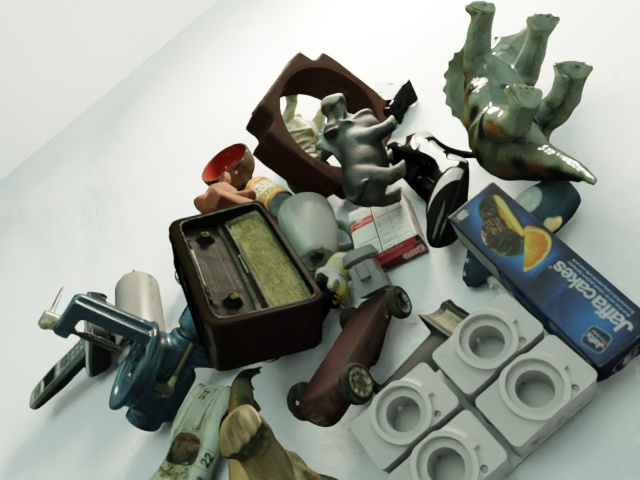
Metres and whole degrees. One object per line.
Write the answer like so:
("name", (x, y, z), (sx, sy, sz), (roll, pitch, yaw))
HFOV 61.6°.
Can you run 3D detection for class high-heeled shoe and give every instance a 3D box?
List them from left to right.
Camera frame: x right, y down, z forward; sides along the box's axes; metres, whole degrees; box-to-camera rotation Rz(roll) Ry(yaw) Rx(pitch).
("high-heeled shoe", (0.127, -0.075, 0.711), (0.145, 0.086, 0.249), (7, 36, 24))

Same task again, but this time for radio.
("radio", (-0.096, 0.044, 0.639), (0.131, 0.073, 0.230), (-13, 35, -19))

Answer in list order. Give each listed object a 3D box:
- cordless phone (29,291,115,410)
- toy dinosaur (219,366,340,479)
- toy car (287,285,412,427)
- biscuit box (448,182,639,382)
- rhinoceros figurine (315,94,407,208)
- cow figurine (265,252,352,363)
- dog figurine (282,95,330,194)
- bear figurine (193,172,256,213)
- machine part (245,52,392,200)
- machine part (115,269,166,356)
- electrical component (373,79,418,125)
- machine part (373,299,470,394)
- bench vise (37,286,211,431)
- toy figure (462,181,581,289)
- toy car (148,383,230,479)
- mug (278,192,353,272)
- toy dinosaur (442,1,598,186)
("cordless phone", (-0.416, 0.191, 0.911), (0.184, 0.088, 0.147), (-43, 36, 1))
("toy dinosaur", (-0.028, 0.229, 0.424), (0.105, 0.198, 0.472), (-37, 35, 4))
("toy car", (0.040, 0.119, 0.574), (0.089, 0.053, 0.202), (-35, 7, 37))
("biscuit box", (0.210, 0.033, 0.505), (0.063, 0.059, 0.203), (-40, 52, 5))
("rhinoceros figurine", (0.050, -0.122, 0.732), (0.112, 0.073, 0.190), (-11, 57, -5))
("cow figurine", (-0.018, 0.084, 0.688), (0.167, 0.068, 0.098), (-33, 35, 7))
("dog figurine", (-0.044, -0.147, 0.963), (0.172, 0.121, 0.190), (122, 154, -67))
("bear figurine", (-0.172, -0.051, 0.924), (0.196, 0.132, 0.120), (36, 112, 46))
("machine part", (0.001, -0.175, 0.844), (0.087, 0.201, 0.201), (-33, 25, 57))
("machine part", (-0.296, 0.126, 0.880), (0.079, 0.079, 0.243), (-37, 36, 1))
("electrical component", (0.108, -0.244, 0.963), (0.119, 0.047, 0.075), (14, 60, 46))
("machine part", (0.114, 0.124, 0.557), (0.139, 0.039, 0.084), (-45, 44, -12))
("bench vise", (-0.228, 0.127, 0.692), (0.223, 0.240, 0.129), (-56, 23, 11))
("toy figure", (0.216, -0.008, 0.601), (0.154, 0.058, 0.064), (-39, -3, 1))
("toy car", (-0.154, 0.262, 0.621), (0.074, 0.056, 0.202), (-7, 45, 36))
("mug", (-0.002, -0.002, 0.757), (0.107, 0.109, 0.080), (-104, 33, -50))
("toy dinosaur", (0.232, -0.154, 0.662), (0.131, 0.192, 0.405), (3, 51, 5))
